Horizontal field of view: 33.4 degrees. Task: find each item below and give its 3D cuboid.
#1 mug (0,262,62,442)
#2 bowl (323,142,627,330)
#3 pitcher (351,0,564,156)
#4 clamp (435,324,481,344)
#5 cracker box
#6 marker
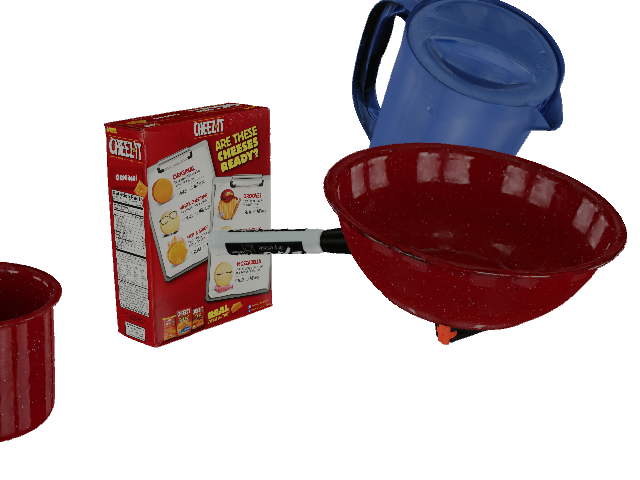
[{"bbox_3d":[-0.206,0.071,0.627,0.093,0.081,0.117,13,23,21],"label":"mug"},{"bbox_3d":[0.078,0.002,0.578,0.162,0.055,0.162,6,26,-3],"label":"bowl"},{"bbox_3d":[0.097,-0.090,0.929,0.145,0.149,0.243,6,-39,-12],"label":"pitcher"},{"bbox_3d":[0.157,0.033,1.069,0.120,0.039,0.171,28,51,35],"label":"clamp"},{"bbox_3d":[-0.127,-0.020,1.061,0.072,0.214,0.163,13,21,40],"label":"cracker box"},{"bbox_3d":[-0.025,0.001,0.750,0.121,0.020,0.020,-1,0,30],"label":"marker"}]
